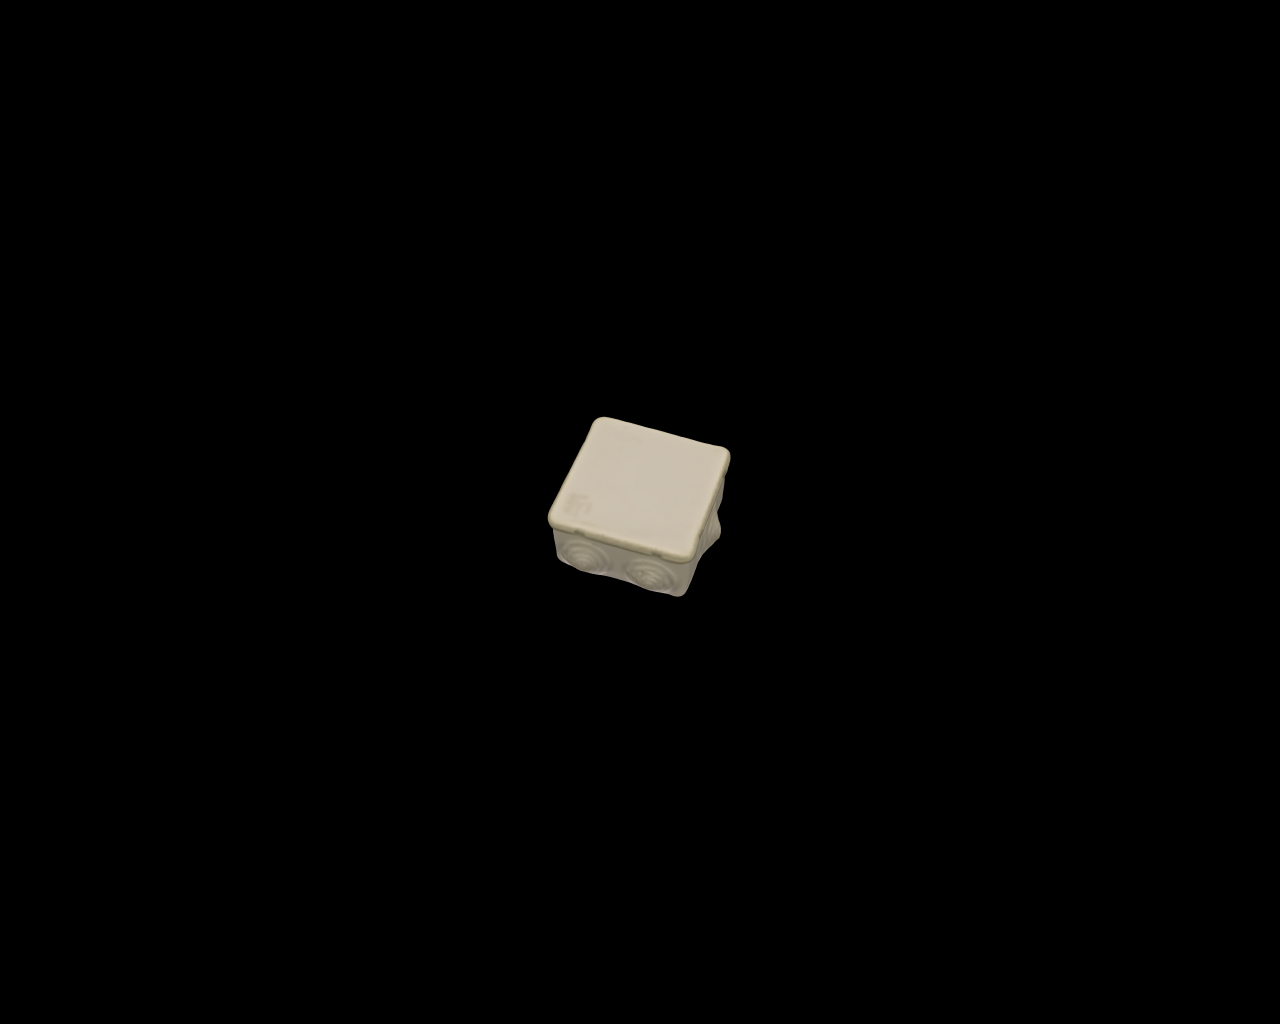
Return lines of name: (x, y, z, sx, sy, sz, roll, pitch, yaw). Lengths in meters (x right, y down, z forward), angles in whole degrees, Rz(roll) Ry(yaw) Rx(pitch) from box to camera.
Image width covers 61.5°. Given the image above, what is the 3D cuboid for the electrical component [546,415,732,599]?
electrical component: (0.001, -0.003, 0.650, 0.100, 0.100, 0.048, 15, -35, 11)
